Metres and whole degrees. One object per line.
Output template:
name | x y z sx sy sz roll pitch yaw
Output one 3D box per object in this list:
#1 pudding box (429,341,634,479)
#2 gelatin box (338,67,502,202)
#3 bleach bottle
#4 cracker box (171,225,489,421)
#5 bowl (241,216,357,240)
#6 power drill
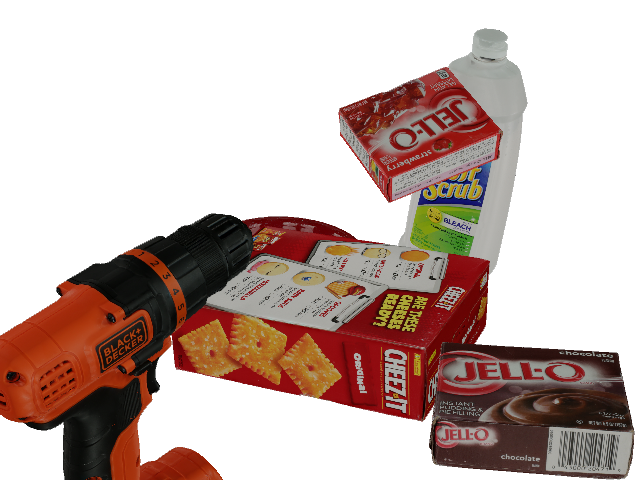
pudding box | 0.125 0.099 0.638 0.113 0.039 0.090 5 25 8
gelatin box | 0.067 -0.074 0.726 0.089 0.073 0.030 -23 -36 -13
bleach bottle | 0.136 -0.082 1.013 0.103 0.251 0.068 23 40 25
cracker box | 0.011 0.061 0.864 0.214 0.072 0.164 9 26 23
bowl | -0.035 0.032 1.104 0.162 0.055 0.162 4 27 -2
power drill | -0.101 0.092 0.622 0.057 0.188 0.184 21 40 37
